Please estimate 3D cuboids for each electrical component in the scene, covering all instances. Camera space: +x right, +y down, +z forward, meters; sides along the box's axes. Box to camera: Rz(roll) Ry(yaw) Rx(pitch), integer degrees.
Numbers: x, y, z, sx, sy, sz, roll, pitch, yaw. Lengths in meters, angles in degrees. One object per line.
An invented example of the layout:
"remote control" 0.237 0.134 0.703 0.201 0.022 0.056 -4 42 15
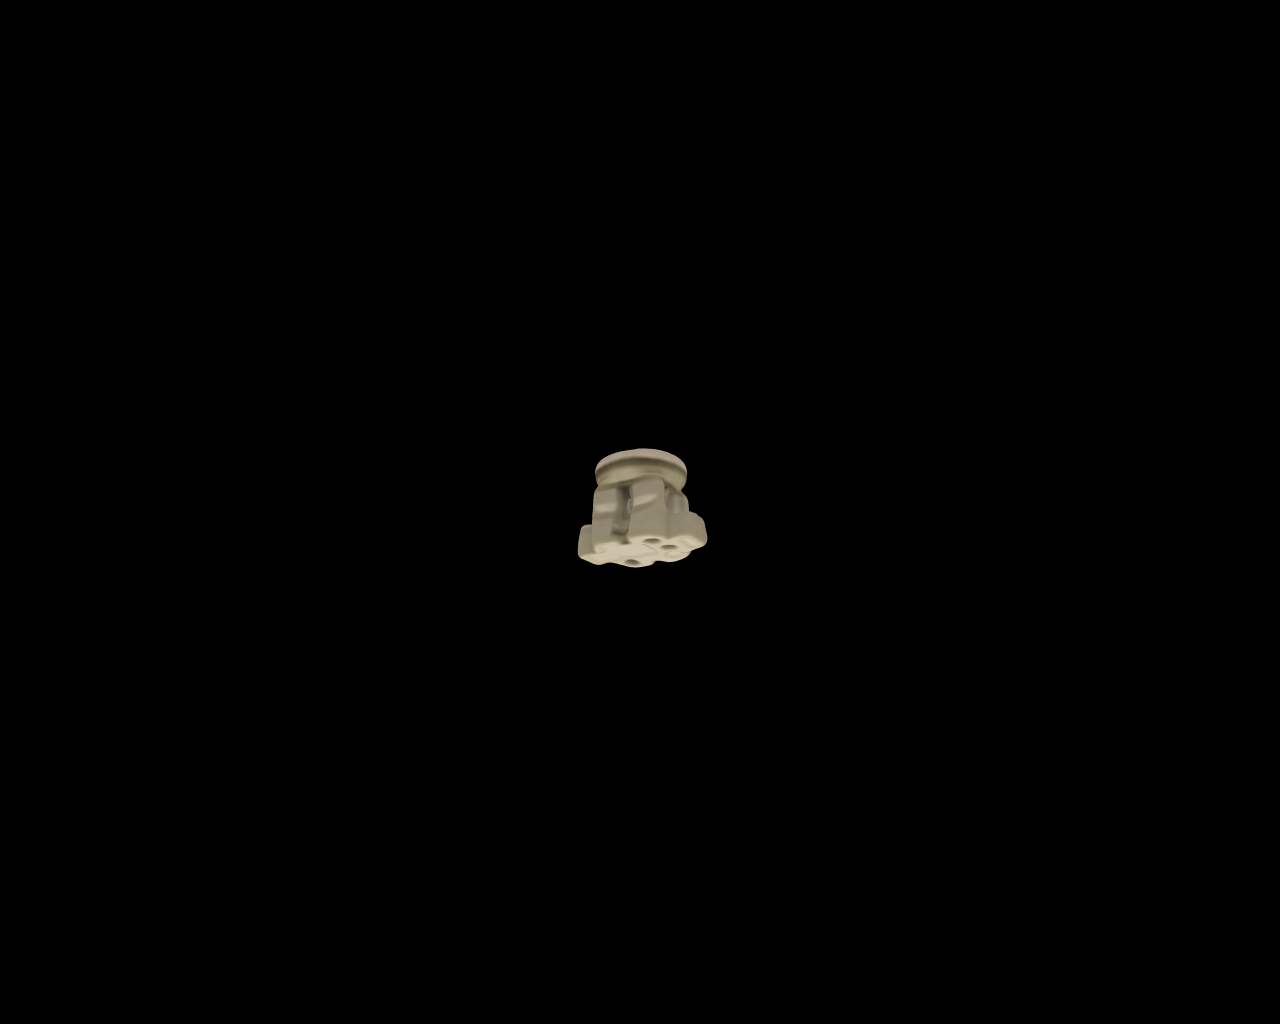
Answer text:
"electrical component" 0.001 -0.003 0.650 0.078 0.057 0.058 -11 -23 27
